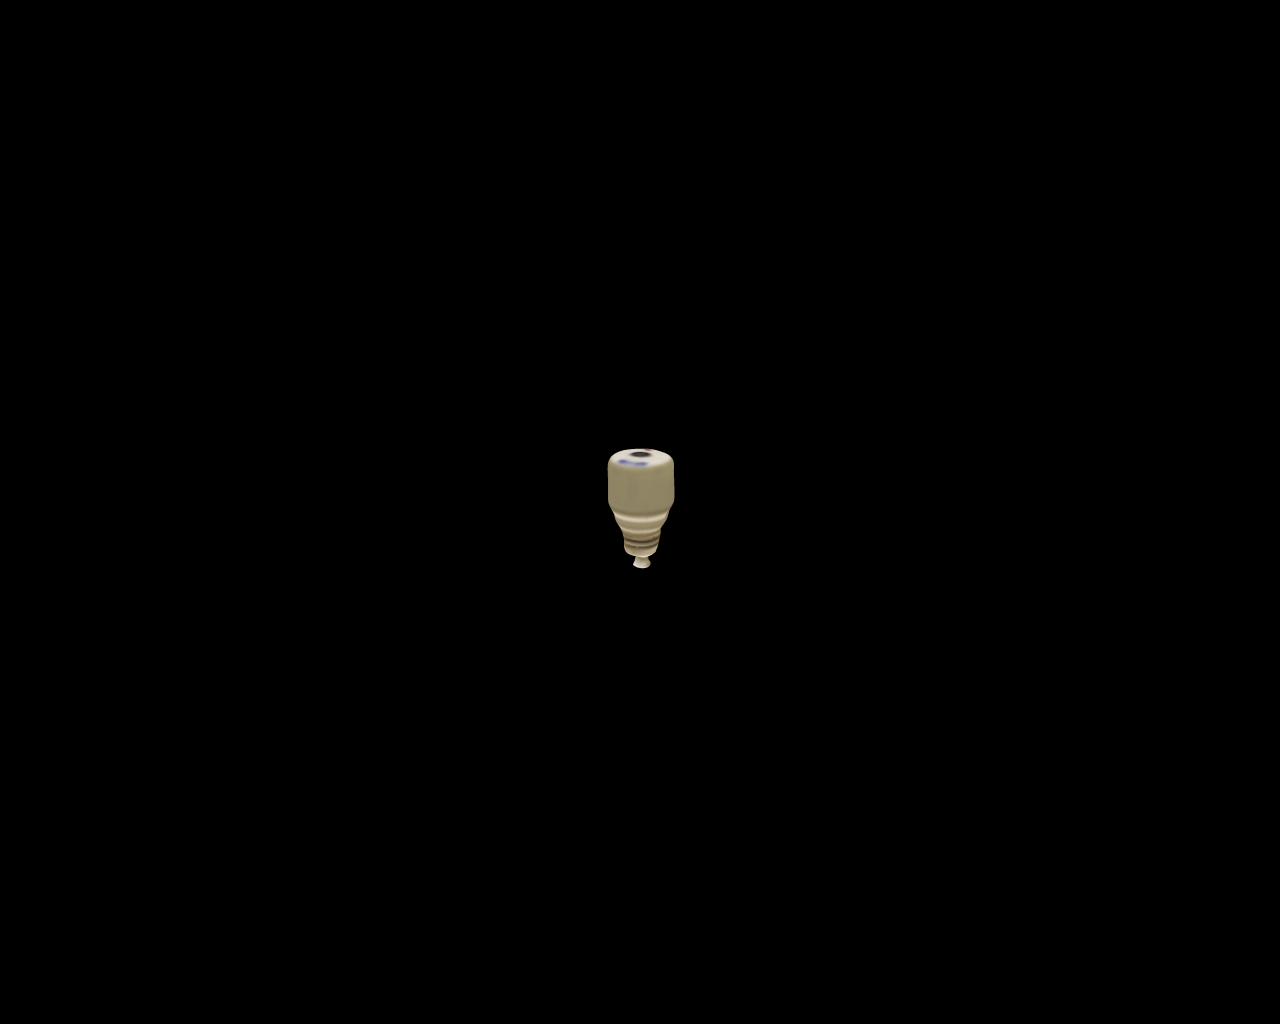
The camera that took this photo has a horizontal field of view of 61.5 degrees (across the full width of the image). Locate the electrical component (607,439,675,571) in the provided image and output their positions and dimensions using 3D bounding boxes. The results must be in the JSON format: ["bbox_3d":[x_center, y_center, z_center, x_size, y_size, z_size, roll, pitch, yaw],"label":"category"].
[{"bbox_3d":[0.001,-0.003,0.650,0.040,0.078,0.040,0,19,0],"label":"electrical component"}]
